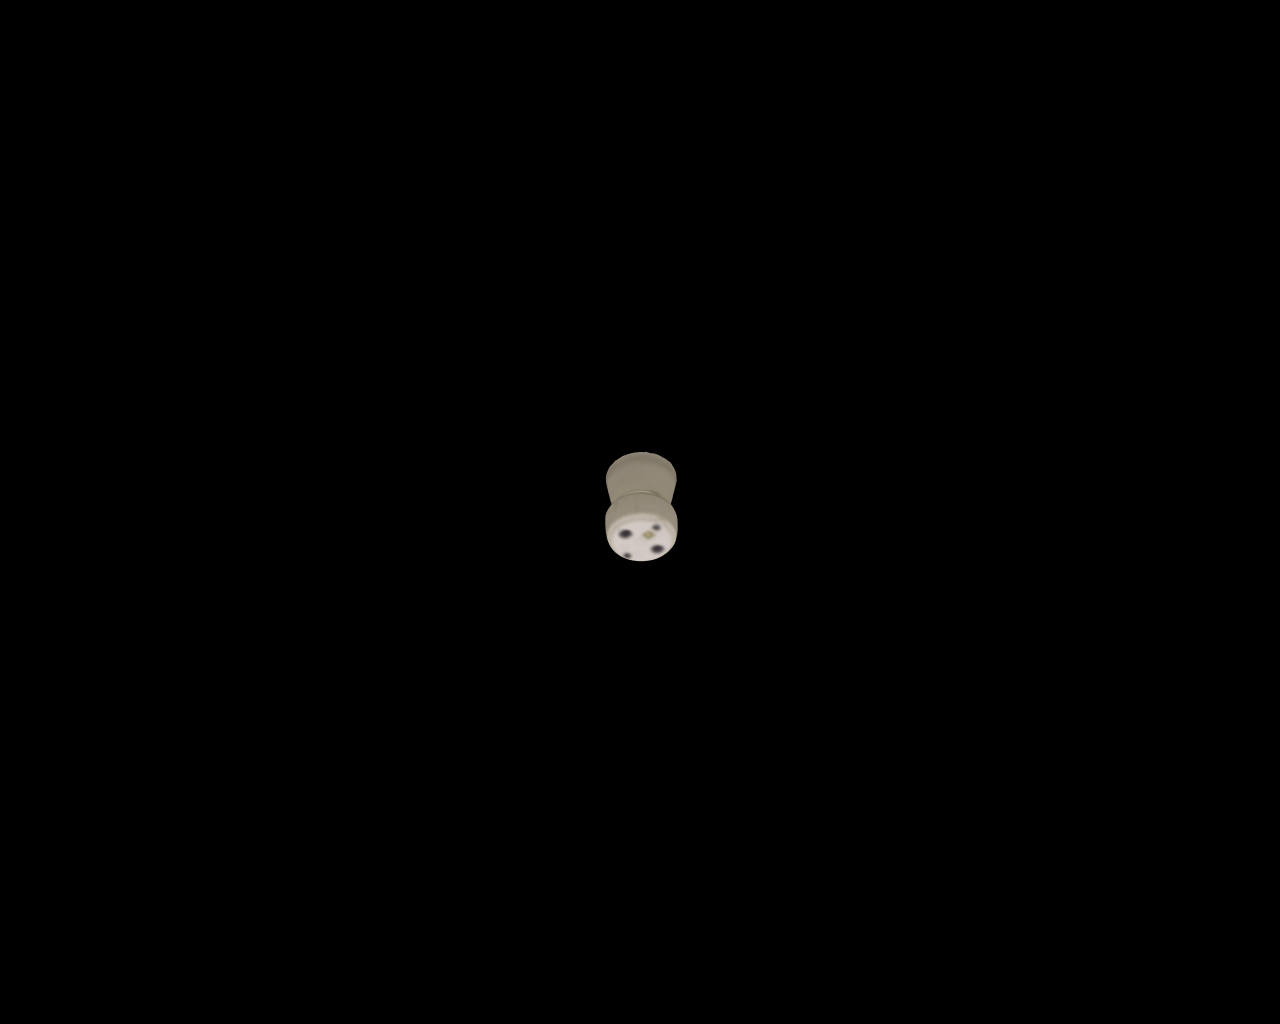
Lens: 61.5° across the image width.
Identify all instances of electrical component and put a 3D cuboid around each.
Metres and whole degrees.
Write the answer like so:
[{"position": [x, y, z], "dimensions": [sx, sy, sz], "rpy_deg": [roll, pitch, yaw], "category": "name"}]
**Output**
[{"position": [0.001, -0.003, 0.650], "dimensions": [0.045, 0.055, 0.044], "rpy_deg": [0, -43, 0], "category": "electrical component"}]
